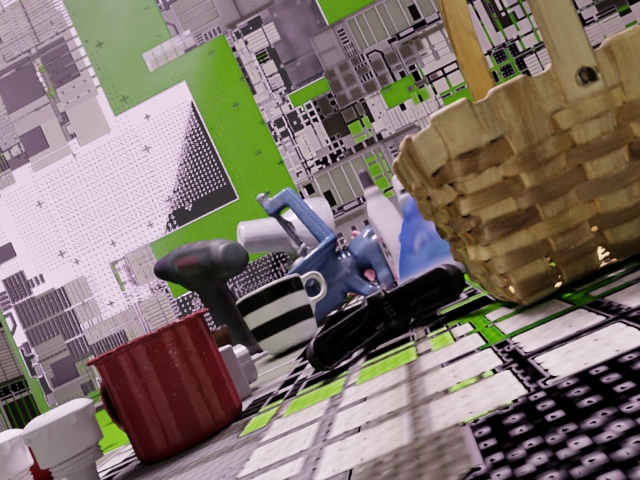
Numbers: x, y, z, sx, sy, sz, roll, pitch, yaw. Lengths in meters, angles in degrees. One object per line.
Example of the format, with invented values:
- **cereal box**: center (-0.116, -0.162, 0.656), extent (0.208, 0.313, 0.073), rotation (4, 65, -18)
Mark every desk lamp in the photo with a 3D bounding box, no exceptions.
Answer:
- **desk lamp**: center (-0.048, 0.044, 1.040), extent (0.204, 0.213, 0.118), rotation (-24, -3, -22)

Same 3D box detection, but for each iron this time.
- **iron**: center (0.178, -0.046, 0.667), extent (0.257, 0.141, 0.119), rotation (-26, -3, 23)

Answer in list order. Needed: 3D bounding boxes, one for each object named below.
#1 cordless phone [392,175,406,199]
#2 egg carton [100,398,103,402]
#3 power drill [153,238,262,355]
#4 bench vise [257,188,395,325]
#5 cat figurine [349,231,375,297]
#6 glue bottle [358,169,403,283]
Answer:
- **cordless phone**: center (0.225, -0.066, 1.095), extent (0.147, 0.185, 0.094), rotation (-26, -3, 14)
- **egg carton**: center (-0.255, 0.210, 0.866), extent (0.150, 0.069, 0.107), rotation (-27, -4, 31)
- **power drill**: center (-0.173, 0.097, 0.904), extent (0.076, 0.208, 0.229), rotation (-22, -4, -44)
- **bench vise**: center (0.006, 0.005, 0.878), extent (0.207, 0.219, 0.121), rotation (-25, -3, -11)
- **cat figurine**: center (0.090, 0.037, 1.116), extent (0.067, 0.117, 0.127), rotation (-22, -4, -44)
- **glue bottle**: center (0.092, -0.017, 0.772), extent (0.037, 0.173, 0.078), rotation (-25, -3, -9)
